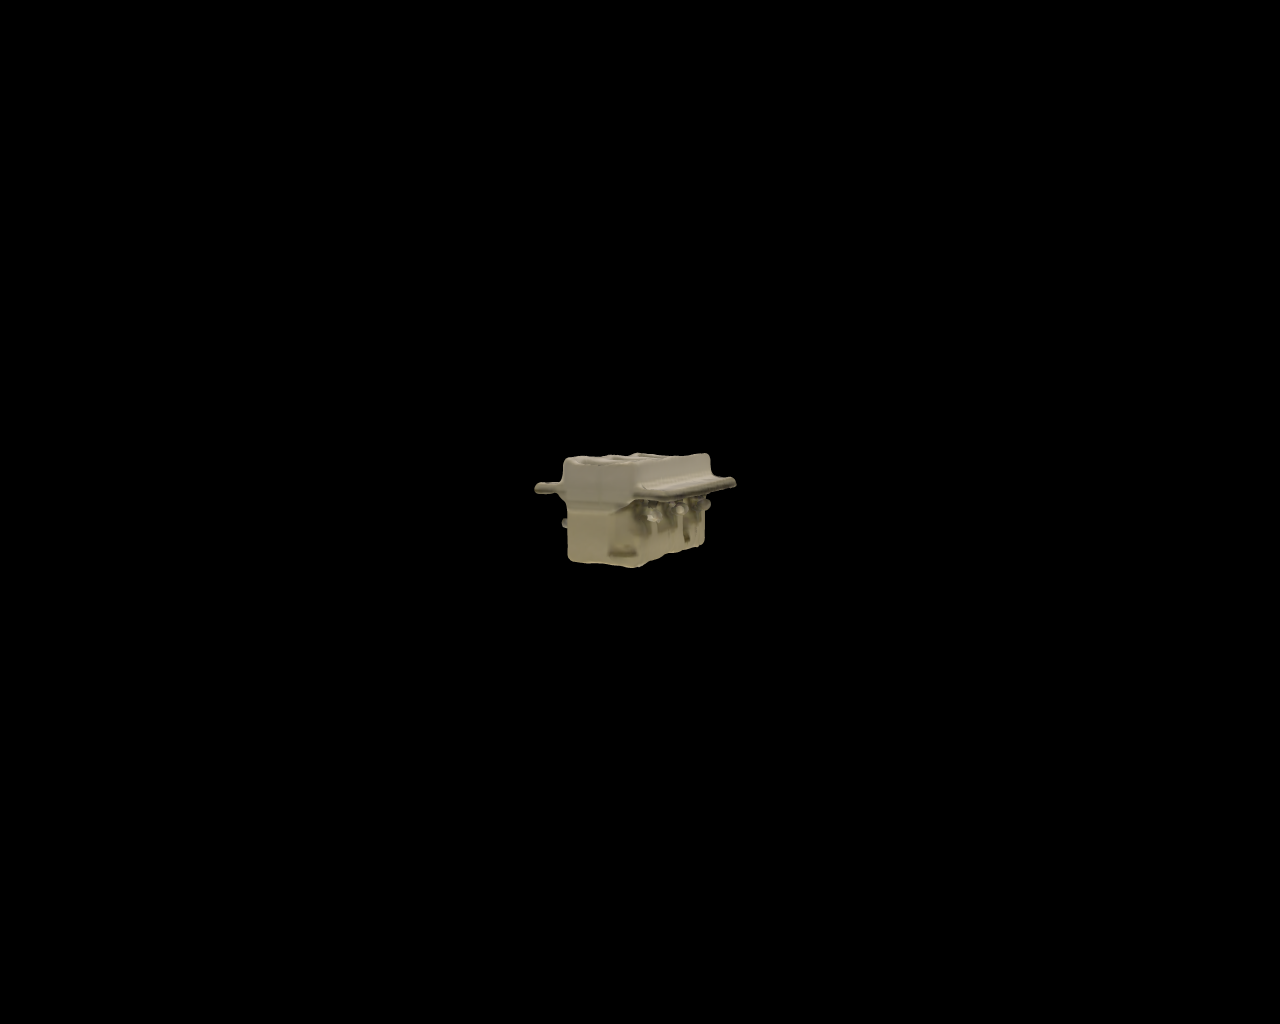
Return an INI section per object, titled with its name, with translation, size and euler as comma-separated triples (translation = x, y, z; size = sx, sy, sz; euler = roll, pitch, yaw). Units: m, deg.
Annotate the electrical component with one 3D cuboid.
[electrical component]
translation = 0.001, -0.003, 0.650
size = 0.079, 0.063, 0.121
euler = 2, 5, 24
